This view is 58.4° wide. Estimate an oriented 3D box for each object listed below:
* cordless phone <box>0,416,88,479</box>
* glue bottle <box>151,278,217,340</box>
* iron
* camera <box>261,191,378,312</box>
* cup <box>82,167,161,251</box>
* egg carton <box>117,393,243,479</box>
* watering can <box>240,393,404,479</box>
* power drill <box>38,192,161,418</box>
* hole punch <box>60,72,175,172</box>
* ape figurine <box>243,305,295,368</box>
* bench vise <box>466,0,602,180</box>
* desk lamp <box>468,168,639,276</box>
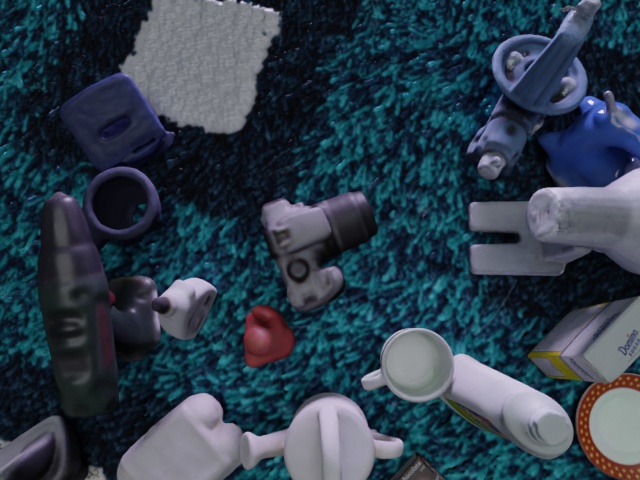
[{"bbox_3d":[-0.358,0.276,0.635,0.147,0.185,0.094,-38,82,-5],"label":"cordless phone"},{"bbox_3d":[-0.165,0.078,0.670,0.037,0.173,0.078,26,82,5],"label":"glue bottle"},{"bbox_3d":[0.402,-0.073,0.704,0.119,0.141,0.258,-41,83,-5],"label":"iron"},{"bbox_3d":[0.007,0.003,0.717,0.137,0.101,0.143,-21,81,-3],"label":"camera"},{"bbox_3d":[-0.247,-0.026,0.728,0.091,0.095,0.118,33,83,6],"label":"cup"},{"bbox_3d":[-0.166,0.264,0.693,0.150,0.069,0.107,-43,83,-6],"label":"egg carton"},{"bbox_3d":[0.003,0.233,0.633,0.173,0.194,0.101,-22,81,-2],"label":"watering can"},{"bbox_3d":[-0.251,0.078,0.654,0.075,0.208,0.230,-8,81,0],"label":"power drill"},{"bbox_3d":[-0.262,-0.148,0.749,0.108,0.091,0.101,-33,82,-4],"label":"hole punch"},{"bbox_3d":[-0.070,0.121,0.704,0.076,0.092,0.078,28,82,5],"label":"ape figurine"},{"bbox_3d":[0.263,-0.171,0.681,0.121,0.220,0.207,11,81,3],"label":"bench vise"},{"bbox_3d":[0.296,-0.013,0.659,0.203,0.213,0.118,-1,81,1],"label":"desk lamp"}]
